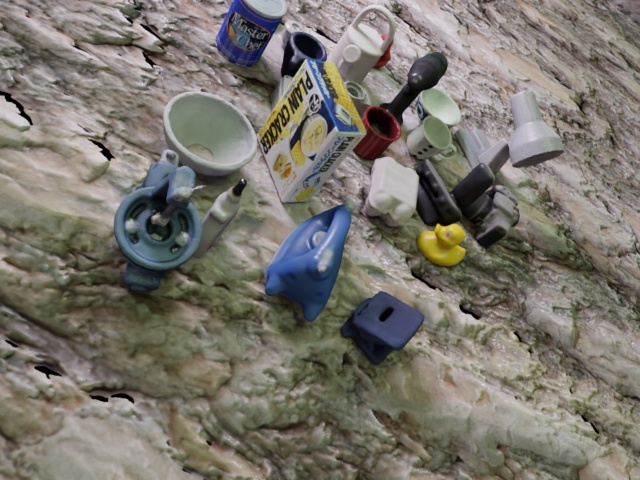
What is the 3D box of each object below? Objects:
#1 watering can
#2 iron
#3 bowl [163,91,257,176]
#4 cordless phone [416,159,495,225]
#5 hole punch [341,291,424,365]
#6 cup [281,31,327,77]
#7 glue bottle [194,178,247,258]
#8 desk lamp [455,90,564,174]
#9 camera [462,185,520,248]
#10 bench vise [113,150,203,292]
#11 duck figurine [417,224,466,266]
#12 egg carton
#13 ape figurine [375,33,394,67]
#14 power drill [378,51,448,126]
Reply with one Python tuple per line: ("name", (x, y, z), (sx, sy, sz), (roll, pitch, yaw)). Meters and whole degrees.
("watering can", (0.096, -0.437, 1.290), (0.101, 0.193, 0.173), (23, 50, -19))
("iron", (0.009, 0.003, 0.973), (0.119, 0.141, 0.258), (34, 48, -10))
("bowl", (-0.199, -0.172, 0.998), (0.168, 0.074, 0.167), (17, 52, -24))
("cordless phone", (0.282, -0.127, 1.213), (0.094, 0.184, 0.147), (-18, 72, -40))
("hole punch", (0.108, 0.143, 0.981), (0.101, 0.091, 0.109), (47, 47, 2))
("cup", (-0.049, -0.374, 1.220), (0.092, 0.094, 0.118), (38, 47, -6))
("glue bottle", (-0.150, -0.041, 0.875), (0.037, 0.172, 0.078), (37, 47, -7))
("desk lamp", (0.463, -0.244, 1.393), (0.118, 0.213, 0.203), (-6, 64, -36))
("camera", (0.380, -0.081, 1.305), (0.137, 0.100, 0.143), (36, 47, -8))
("bench vise", (-0.227, -0.058, 0.803), (0.122, 0.219, 0.207), (-2, 62, -34))
("duck figurine", (0.265, 0.003, 1.182), (0.105, 0.086, 0.077), (28, 49, -15))
("egg carton", (0.148, -0.100, 1.185), (0.107, 0.069, 0.150), (26, 49, -17))
("ape figurine", (0.147, -0.474, 1.420), (0.078, 0.092, 0.076), (28, 49, -15))
("power drill", (0.200, -0.329, 1.277), (0.075, 0.208, 0.230), (42, 47, -2))
